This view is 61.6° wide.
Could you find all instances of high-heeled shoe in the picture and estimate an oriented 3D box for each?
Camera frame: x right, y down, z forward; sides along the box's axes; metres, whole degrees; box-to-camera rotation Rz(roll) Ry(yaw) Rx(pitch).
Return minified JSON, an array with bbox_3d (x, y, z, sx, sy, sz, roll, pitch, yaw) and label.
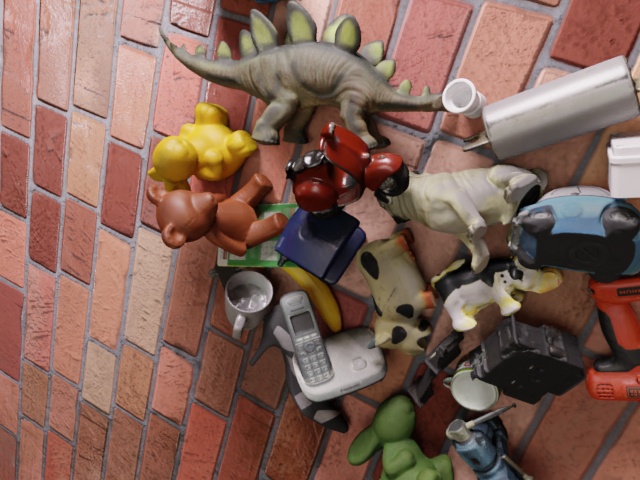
[{"bbox_3d":[-0.011,0.222,0.956,0.248,0.086,0.145,40,89,-9],"label":"high-heeled shoe"}]

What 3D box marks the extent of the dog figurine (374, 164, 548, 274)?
[{"bbox_3d":[0.190,-0.071,0.747,0.191,0.172,0.121,42,156,38],"label":"dog figurine"}]

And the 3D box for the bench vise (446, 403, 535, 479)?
[{"bbox_3d":[0.257,0.377,0.772,0.129,0.241,0.223,-19,113,26],"label":"bench vise"}]

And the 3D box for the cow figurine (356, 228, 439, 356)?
[{"bbox_3d":[0.115,0.091,0.829,0.127,0.085,0.194,-21,99,23],"label":"cow figurine"}]

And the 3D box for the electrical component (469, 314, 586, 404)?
[{"bbox_3d":[0.295,0.171,0.751,0.134,0.058,0.114,20,135,-7],"label":"electrical component"}]

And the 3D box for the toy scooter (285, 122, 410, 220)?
[{"bbox_3d":[0.018,-0.096,0.723,0.184,0.075,0.135,-14,139,39],"label":"toy scooter"}]

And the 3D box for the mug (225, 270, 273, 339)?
[{"bbox_3d":[-0.129,0.124,0.942,0.081,0.109,0.107,10,146,-5],"label":"mug"}]

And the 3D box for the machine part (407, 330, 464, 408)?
[{"bbox_3d":[0.179,0.198,0.835,0.039,0.084,0.138,34,127,19],"label":"machine part"}]

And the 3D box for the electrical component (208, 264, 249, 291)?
[{"bbox_3d":[-0.163,0.068,0.991,0.094,0.021,0.063,-14,100,28],"label":"electrical component"}]

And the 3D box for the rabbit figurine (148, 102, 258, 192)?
[{"bbox_3d":[-0.212,-0.137,0.866,0.162,0.173,0.122,-38,91,26],"label":"rabbit figurine"}]

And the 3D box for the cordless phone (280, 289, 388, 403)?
[{"bbox_3d":[0.018,0.157,0.874,0.147,0.089,0.184,-18,95,-6],"label":"cordless phone"}]

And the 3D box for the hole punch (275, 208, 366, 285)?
[{"bbox_3d":[-0.002,-0.003,0.828,0.116,0.092,0.142,31,88,12],"label":"hole punch"}]

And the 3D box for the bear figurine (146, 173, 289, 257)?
[{"bbox_3d":[-0.158,-0.045,0.834,0.132,0.195,0.120,-33,66,19],"label":"bear figurine"}]

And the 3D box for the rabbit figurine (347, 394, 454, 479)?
[{"bbox_3d":[0.134,0.346,0.902,0.159,0.121,0.170,-20,78,36],"label":"rabbit figurine"}]

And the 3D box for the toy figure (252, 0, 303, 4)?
[{"bbox_3d":[-0.102,-0.398,0.785,0.180,0.082,0.089,23,96,26],"label":"toy figure"}]

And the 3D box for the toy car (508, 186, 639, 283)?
[{"bbox_3d":[0.327,-0.017,0.680,0.162,0.103,0.109,6,137,19],"label":"toy car"}]

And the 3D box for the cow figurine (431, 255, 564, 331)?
[{"bbox_3d":[0.248,0.057,0.760,0.167,0.068,0.098,-29,89,22],"label":"cow figurine"}]

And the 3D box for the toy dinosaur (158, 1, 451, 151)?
[{"bbox_3d":[-0.036,-0.237,0.793,0.472,0.105,0.198,8,102,14],"label":"toy dinosaur"}]

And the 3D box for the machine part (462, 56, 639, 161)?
[{"bbox_3d":[0.295,-0.160,0.667,0.243,0.079,0.079,-18,97,29],"label":"machine part"}]
